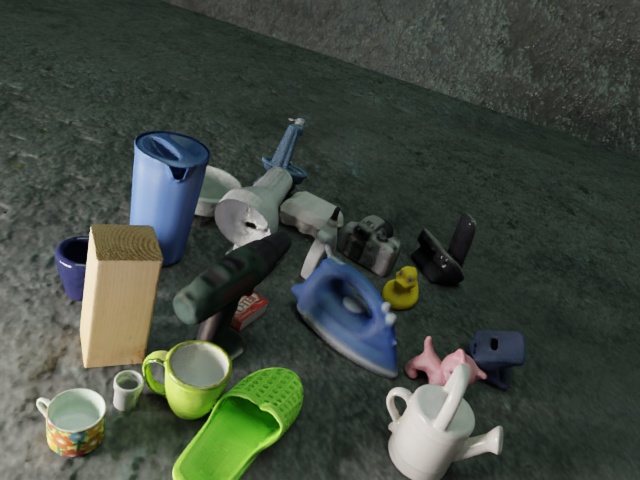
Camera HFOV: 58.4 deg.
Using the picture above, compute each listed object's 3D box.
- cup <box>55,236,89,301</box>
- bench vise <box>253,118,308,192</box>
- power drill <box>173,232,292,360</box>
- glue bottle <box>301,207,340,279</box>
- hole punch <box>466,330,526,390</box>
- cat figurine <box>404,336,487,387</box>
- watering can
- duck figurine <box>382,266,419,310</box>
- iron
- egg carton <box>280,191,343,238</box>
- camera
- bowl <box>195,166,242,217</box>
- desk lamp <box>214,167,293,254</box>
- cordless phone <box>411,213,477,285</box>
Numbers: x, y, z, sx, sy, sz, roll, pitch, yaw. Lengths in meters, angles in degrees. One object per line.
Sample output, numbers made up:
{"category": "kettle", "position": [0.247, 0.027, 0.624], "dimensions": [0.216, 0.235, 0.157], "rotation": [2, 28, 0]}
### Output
{"category": "cup", "position": [-0.387, 0.056, 0.972], "dimensions": [0.118, 0.095, 0.091], "rotation": [8, 33, -19]}
{"category": "bench vise", "position": [-0.085, -0.176, 1.385], "dimensions": [0.121, 0.220, 0.207], "rotation": [16, 31, -5]}
{"category": "power drill", "position": [-0.145, 0.101, 0.928], "dimensions": [0.075, 0.208, 0.230], "rotation": [32, 33, 21]}
{"category": "glue bottle", "position": [0.011, 0.004, 1.202], "dimensions": [0.037, 0.173, 0.078], "rotation": [32, 33, 19]}
{"category": "hole punch", "position": [0.343, 0.222, 1.127], "dimensions": [0.101, 0.091, 0.109], "rotation": [23, 31, 5]}
{"category": "cat figurine", "position": [0.228, 0.227, 1.028], "dimensions": [0.067, 0.118, 0.127], "rotation": [-12, 43, -41]}
{"category": "watering can", "position": [0.189, 0.269, 0.866], "dimensions": [0.173, 0.194, 0.101], "rotation": [15, 31, -7]}
{"category": "duck figurine", "position": [0.185, 0.094, 1.243], "dimensions": [0.077, 0.086, 0.105], "rotation": [34, 34, 23]}
{"category": "iron", "position": [0.070, 0.127, 1.073], "dimensions": [0.257, 0.141, 0.119], "rotation": [39, 36, 28]}
{"category": "egg carton", "position": [-0.019, -0.057, 1.383], "dimensions": [0.150, 0.069, 0.107], "rotation": [27, 32, 12]}
{"category": "camera", "position": [0.136, -0.004, 1.356], "dimensions": [0.143, 0.101, 0.137], "rotation": [32, 33, 20]}
{"category": "bowl", "position": [-0.265, -0.103, 1.310], "dimensions": [0.167, 0.075, 0.167], "rotation": [14, 31, -9]}
{"category": "desk lamp", "position": [-0.126, -0.033, 1.144], "dimensions": [0.118, 0.213, 0.203], "rotation": [25, 31, 9]}
{"category": "cordless phone", "position": [0.306, 0.000, 1.363], "dimensions": [0.094, 0.185, 0.147], "rotation": [-2, 37, -31]}
